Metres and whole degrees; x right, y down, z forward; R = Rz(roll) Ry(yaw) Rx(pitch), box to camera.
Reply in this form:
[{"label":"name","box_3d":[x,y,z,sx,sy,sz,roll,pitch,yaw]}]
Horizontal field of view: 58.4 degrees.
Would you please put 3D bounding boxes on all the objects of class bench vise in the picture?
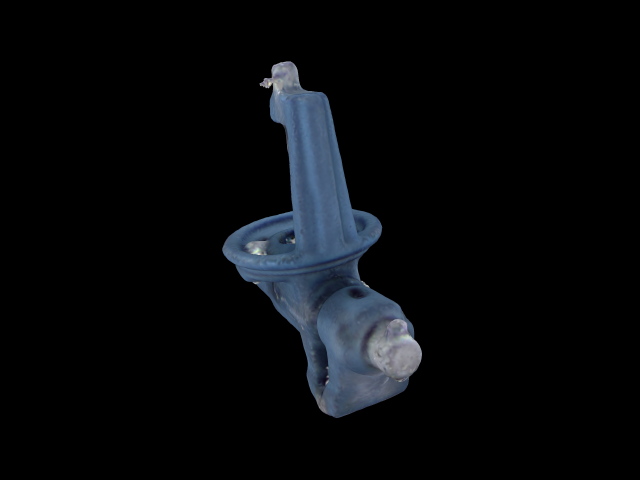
[{"label":"bench vise","box_3d":[0.012,-0.003,0.407,0.122,0.220,0.206,-29,43,-36]}]
